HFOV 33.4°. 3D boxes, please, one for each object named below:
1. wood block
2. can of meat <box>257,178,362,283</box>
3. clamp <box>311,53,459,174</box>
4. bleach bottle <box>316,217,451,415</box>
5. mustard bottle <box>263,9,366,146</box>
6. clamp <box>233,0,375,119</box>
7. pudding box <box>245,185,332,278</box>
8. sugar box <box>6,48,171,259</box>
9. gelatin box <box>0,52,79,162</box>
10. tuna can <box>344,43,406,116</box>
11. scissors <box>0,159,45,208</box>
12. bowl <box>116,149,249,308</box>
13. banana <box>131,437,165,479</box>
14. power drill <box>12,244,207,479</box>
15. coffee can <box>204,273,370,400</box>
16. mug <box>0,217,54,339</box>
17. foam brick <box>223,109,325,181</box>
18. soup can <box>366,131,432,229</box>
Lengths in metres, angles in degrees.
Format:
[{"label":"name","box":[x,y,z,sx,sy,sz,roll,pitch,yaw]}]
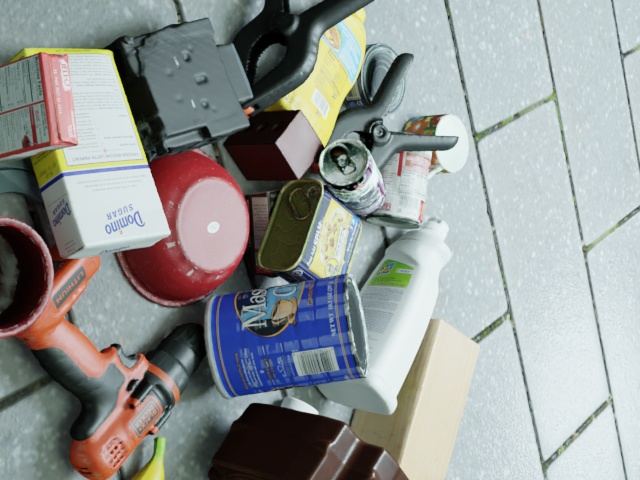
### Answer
[{"label":"wood block","box":[0.103,0.200,1.240,0.090,0.090,0.206,34,66,-42]},{"label":"can of meat","box":[-0.007,0.001,1.084,0.083,0.058,0.102,37,64,-45]},{"label":"clamp","box":[0.062,-0.130,1.185,0.171,0.039,0.120,-24,91,-16]},{"label":"bleach bottle","box":[0.089,0.075,1.214,0.250,0.103,0.068,-57,134,-29]},{"label":"mustard bottle","box":[0.004,-0.193,1.151,0.096,0.058,0.191,50,56,-43]},{"label":"clamp","box":[-0.037,-0.222,1.082,0.210,0.165,0.036,-55,152,-4]},{"label":"pudding box","box":[-0.028,-0.011,1.133,0.113,0.039,0.090,-9,97,-47]},{"label":"sugar box","box":[-0.198,-0.075,0.907,0.093,0.048,0.176,-10,80,-46]},{"label":"gelatin box","box":[-0.233,-0.105,0.851,0.030,0.089,0.073,-6,88,-52]},{"label":"tuna can","box":[0.062,-0.184,1.233,0.085,0.034,0.086,-1,91,-47]},{"label":"scissors","box":[-0.254,-0.033,0.902,0.201,0.016,0.096,57,50,-30]},{"label":"bowl","box":[-0.119,-0.014,1.023,0.161,0.055,0.162,-1,91,-47]},{"label":"banana","box":[-0.206,0.247,0.948,0.197,0.037,0.069,-25,92,-45]},{"label":"power drill","box":[-0.187,0.091,0.948,0.184,0.057,0.187,-53,125,-39]},{"label":"coffee can","box":[-0.031,0.093,1.033,0.102,0.140,0.103,-10,90,-80]},{"label":"mug","box":[-0.273,0.040,0.835,0.093,0.082,0.117,21,75,-46]},{"label":"foam brick","box":[-0.047,-0.095,1.083,0.053,0.078,0.051,-54,128,-32]},{"label":"soup can","box":[0.092,-0.069,1.242,0.068,0.069,0.102,17,78,-46]}]
